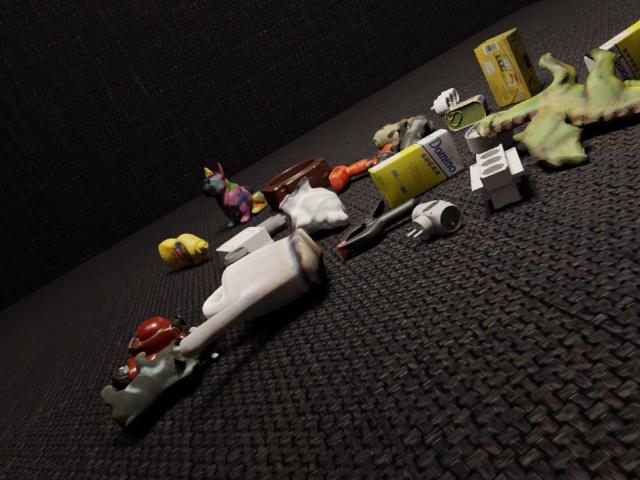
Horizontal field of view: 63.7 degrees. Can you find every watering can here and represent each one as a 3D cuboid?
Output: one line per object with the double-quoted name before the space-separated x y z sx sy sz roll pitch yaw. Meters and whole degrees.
"watering can" -0.098 0.080 0.848 0.224 0.103 0.351 -27 10 7

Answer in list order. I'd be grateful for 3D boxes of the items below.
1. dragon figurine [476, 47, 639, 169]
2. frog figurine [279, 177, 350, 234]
"dragon figurine" 0.446 -0.203 0.858 0.412 0.120 0.246 16 64 50
"frog figurine" 0.004 -0.059 1.166 0.160 0.120 0.139 25 37 27
